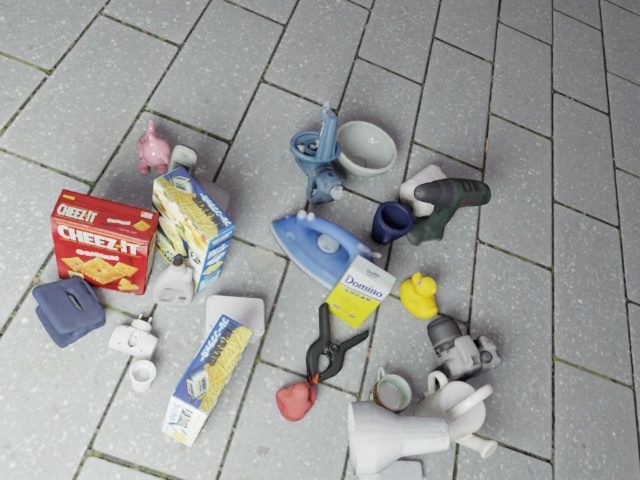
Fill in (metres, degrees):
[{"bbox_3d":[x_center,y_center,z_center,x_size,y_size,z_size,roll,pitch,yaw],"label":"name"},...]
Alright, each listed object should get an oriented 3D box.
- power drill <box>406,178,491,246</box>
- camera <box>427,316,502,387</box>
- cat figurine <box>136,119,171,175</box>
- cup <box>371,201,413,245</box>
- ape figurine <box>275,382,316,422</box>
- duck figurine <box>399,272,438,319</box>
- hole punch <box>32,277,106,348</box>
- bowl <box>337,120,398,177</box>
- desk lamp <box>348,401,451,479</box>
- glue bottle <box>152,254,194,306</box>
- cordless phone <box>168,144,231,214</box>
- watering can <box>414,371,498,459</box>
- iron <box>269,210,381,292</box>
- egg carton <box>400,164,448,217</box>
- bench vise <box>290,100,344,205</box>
[{"bbox_3d":[0.280,-0.072,1.341,0.230,0.208,0.075,-11,64,-26],"label":"power drill"},{"bbox_3d":[0.300,0.228,1.228,0.143,0.100,0.136,-10,63,-25],"label":"camera"},{"bbox_3d":[-0.360,-0.201,1.241,0.067,0.117,0.127,-3,61,-22],"label":"cat figurine"},{"bbox_3d":[0.155,-0.020,1.332,0.092,0.095,0.118,25,54,-4],"label":"cup"},{"bbox_3d":[-0.042,0.293,1.066,0.078,0.092,0.076,21,55,-7],"label":"ape figurine"},{"bbox_3d":[0.232,0.120,1.280,0.078,0.086,0.104,-24,70,-30],"label":"duck figurine"},{"bbox_3d":[-0.447,0.119,1.025,0.101,0.091,0.108,-32,74,-33],"label":"hole punch"},{"bbox_3d":[0.106,-0.217,1.450,0.168,0.074,0.167,10,57,-15],"label":"bowl"},{"bbox_3d":[0.123,0.359,1.011,0.203,0.213,0.118,6,58,-17],"label":"desk lamp"},{"bbox_3d":[-0.269,0.071,1.070,0.078,0.173,0.037,8,57,-15],"label":"glue bottle"},{"bbox_3d":[-0.253,-0.109,1.181,0.147,0.185,0.094,21,54,-6],"label":"cordless phone"},{"bbox_3d":[0.271,0.329,1.096,0.173,0.194,0.101,40,55,7],"label":"watering can"},{"bbox_3d":[0.011,0.004,1.235,0.258,0.141,0.119,33,54,2],"label":"iron"},{"bbox_3d":[0.275,-0.125,1.458,0.107,0.069,0.151,45,55,11],"label":"egg carton"},{"bbox_3d":[0.019,-0.200,1.318,0.122,0.219,0.207,-33,75,-33],"label":"bench vise"}]
